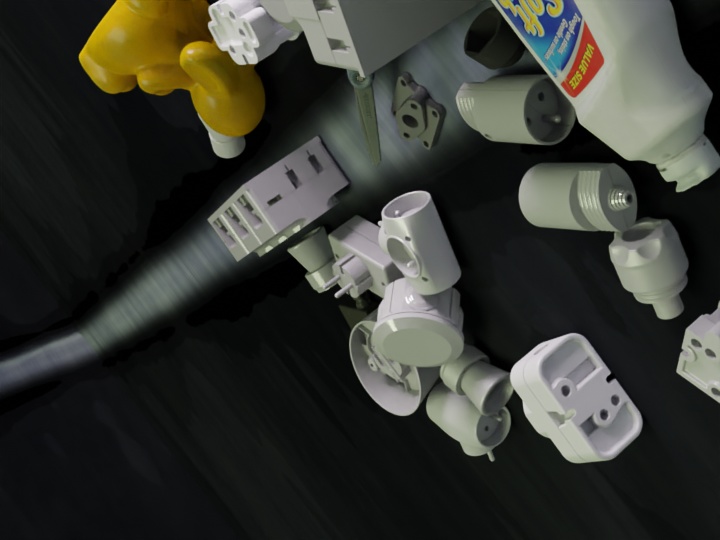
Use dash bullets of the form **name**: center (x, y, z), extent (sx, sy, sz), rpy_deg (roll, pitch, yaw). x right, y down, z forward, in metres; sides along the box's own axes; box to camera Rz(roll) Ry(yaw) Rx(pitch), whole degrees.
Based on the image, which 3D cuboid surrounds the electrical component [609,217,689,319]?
- **electrical component**: center (0.185, 0.002, 0.674), extent (0.043, 0.043, 0.062), rpy_deg (13, 137, 58)

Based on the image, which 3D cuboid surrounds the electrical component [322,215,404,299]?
- **electrical component**: center (0.000, 0.000, 0.995), extent (0.083, 0.076, 0.047), rpy_deg (32, 149, 43)

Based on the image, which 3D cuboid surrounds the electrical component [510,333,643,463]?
- **electrical component**: center (0.166, 0.102, 0.843), extent (0.095, 0.054, 0.059), rpy_deg (54, 158, 0)

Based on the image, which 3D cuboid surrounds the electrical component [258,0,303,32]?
- **electrical component**: center (-0.047, -0.222, 0.796), extent (0.080, 0.051, 0.080), rpy_deg (42, 155, 25)

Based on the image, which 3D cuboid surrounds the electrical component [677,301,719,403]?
- **electrical component**: center (0.224, 0.043, 0.640), extent (0.048, 0.055, 0.066), rpy_deg (39, 153, 32)

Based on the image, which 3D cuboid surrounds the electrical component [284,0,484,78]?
- **electrical component**: center (-0.006, -0.225, 0.635), extent (0.060, 0.105, 0.186), rpy_deg (23, 143, 49)

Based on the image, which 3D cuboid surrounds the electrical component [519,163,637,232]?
- **electrical component**: center (0.143, -0.047, 0.685), extent (0.081, 0.043, 0.043), rpy_deg (10, 132, 60)

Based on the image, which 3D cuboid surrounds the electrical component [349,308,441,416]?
- **electrical component**: center (0.035, 0.085, 1.056), extent (0.099, 0.064, 0.099), rpy_deg (29, 144, 24)

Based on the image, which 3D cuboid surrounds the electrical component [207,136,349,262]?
- **electrical component**: center (-0.080, -0.062, 1.043), extent (0.061, 0.089, 0.150), rpy_deg (55, 158, -4)

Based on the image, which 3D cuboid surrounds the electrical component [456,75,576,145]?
- **electrical component**: center (0.096, -0.104, 0.695), extent (0.081, 0.043, 0.043), rpy_deg (15, 137, 57)

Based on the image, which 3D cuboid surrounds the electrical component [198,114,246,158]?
- **electrical component**: center (-0.139, -0.146, 1.105), extent (0.044, 0.044, 0.065), rpy_deg (43, 160, 25)

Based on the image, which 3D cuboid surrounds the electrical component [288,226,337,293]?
- **electrical component**: center (-0.041, -0.011, 1.102), extent (0.055, 0.045, 0.045), rpy_deg (57, 158, -8)

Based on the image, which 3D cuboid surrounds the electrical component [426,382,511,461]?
- **electrical component**: center (0.110, 0.152, 1.042), extent (0.077, 0.043, 0.079), rpy_deg (20, 140, 54)

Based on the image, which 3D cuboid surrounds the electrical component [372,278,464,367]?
- **electrical component**: center (0.053, 0.047, 0.951), extent (0.080, 0.051, 0.080), rpy_deg (6, 144, 4)

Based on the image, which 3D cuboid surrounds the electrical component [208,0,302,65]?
- **electrical component**: center (-0.082, -0.206, 0.880), extent (0.078, 0.057, 0.058), rpy_deg (14, 136, 58)

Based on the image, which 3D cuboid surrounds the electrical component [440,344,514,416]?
- **electrical component**: center (0.106, 0.098, 0.969), extent (0.055, 0.045, 0.045), rpy_deg (37, 152, 36)

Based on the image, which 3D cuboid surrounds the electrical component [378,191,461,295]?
- **electrical component**: center (0.042, -0.026, 0.915), extent (0.079, 0.044, 0.077), rpy_deg (19, 139, 54)
